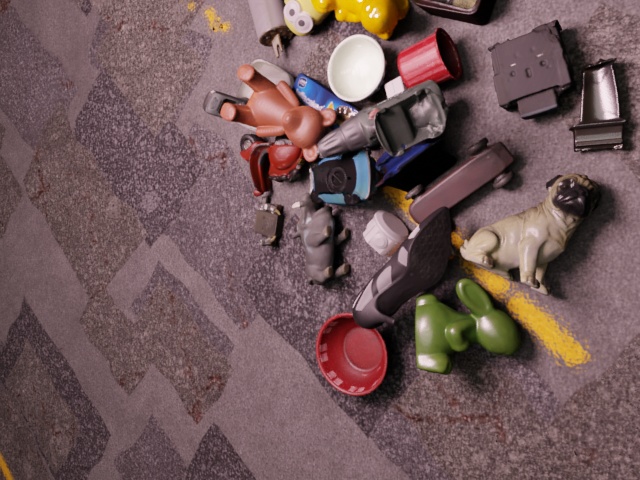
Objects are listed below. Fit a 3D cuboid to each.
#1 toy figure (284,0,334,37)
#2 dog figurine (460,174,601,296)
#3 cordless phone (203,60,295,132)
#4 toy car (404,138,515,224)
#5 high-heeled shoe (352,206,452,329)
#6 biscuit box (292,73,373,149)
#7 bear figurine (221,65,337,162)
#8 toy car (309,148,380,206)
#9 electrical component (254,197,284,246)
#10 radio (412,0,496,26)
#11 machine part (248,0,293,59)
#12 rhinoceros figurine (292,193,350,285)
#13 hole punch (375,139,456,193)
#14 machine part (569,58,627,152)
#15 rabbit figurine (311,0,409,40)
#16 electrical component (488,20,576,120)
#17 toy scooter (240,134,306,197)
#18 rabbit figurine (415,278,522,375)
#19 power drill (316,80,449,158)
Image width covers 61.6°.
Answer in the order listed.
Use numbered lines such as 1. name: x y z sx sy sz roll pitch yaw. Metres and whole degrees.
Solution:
1. toy figure: 0.006 -0.478 1.057 0.180 0.089 0.082 -42 75 19
2. dog figurine: 0.333 -0.028 0.867 0.173 0.121 0.190 24 91 27
3. cordless phone: -0.153 -0.305 1.106 0.089 0.184 0.146 42 114 29
4. toy car: 0.241 -0.095 0.935 0.202 0.053 0.089 -39 90 27
5. high-heeled shoe: 0.141 0.050 0.953 0.248 0.086 0.145 -61 21 -5
6. biscuit box: 0.029 -0.254 1.061 0.203 0.063 0.059 39 111 25
7. bear figurine: -0.075 -0.237 1.025 0.196 0.132 0.120 39 107 37
8. toy car: 0.057 -0.114 1.026 0.162 0.103 0.109 -5 87 46
9. electrical component: -0.112 -0.038 1.174 0.078 0.045 0.102 21 103 29
10. radio: 0.249 -0.491 0.900 0.131 0.073 0.229 23 104 30
11. machine part: -0.113 -0.502 1.133 0.079 0.079 0.243 -19 81 32
12. rhinoceros figurine: -0.002 -0.003 1.094 0.112 0.073 0.190 -8 90 44
13. hole punch: 0.162 -0.153 0.954 0.142 0.115 0.092 -34 67 29
14. machine part: 0.425 -0.205 0.822 0.084 0.039 0.138 4 96 38
15. rabbit figurine: 0.084 -0.417 0.960 0.122 0.162 0.173 -50 50 22
16. electrical component: 0.341 -0.264 0.861 0.115 0.058 0.134 -16 83 35
17. toy scooter: -0.100 -0.159 1.144 0.184 0.075 0.135 5 95 36
18. rabbit figurine: 0.255 0.147 0.923 0.170 0.121 0.159 -2 83 17
19. power drill: 0.107 -0.181 0.864 0.232 0.207 0.086 -26 99 1
